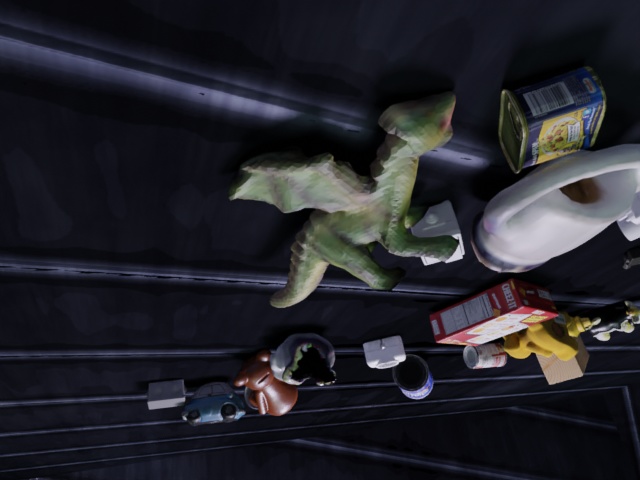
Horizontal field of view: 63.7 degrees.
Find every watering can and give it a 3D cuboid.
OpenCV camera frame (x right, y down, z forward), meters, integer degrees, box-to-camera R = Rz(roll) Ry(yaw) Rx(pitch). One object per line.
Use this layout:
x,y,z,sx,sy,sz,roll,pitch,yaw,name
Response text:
0.336,-0.051,0.658,0.349,0.105,0.220,-11,158,-25,watering can

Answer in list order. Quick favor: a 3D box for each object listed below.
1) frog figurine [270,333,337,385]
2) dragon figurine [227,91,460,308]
-0.045,0.259,1.133,0.138,0.123,0.159,-13,-179,-20,frog figurine
0.002,-0.031,0.614,0.405,0.125,0.240,-32,128,31,dragon figurine
